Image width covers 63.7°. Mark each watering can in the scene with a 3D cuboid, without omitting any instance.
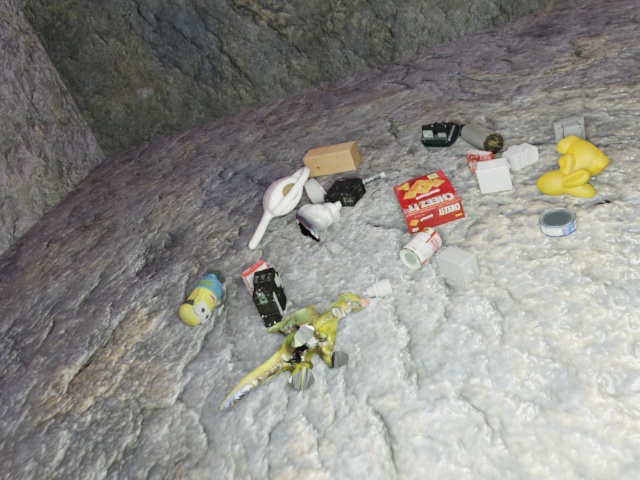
[{"bbox_3d":[-0.157,-0.121,1.815,0.350,0.103,0.225,-53,16,-7],"label":"watering can"}]

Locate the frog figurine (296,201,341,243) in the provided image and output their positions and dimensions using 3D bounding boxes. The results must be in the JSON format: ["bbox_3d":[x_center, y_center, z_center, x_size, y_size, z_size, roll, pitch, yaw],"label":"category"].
[{"bbox_3d":[0.005,-0.083,1.650,0.161,0.122,0.137,-45,14,-18],"label":"frog figurine"}]

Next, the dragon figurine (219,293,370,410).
[{"bbox_3d":[-0.057,0.231,1.186,0.412,0.121,0.243,-26,11,-13],"label":"dragon figurine"}]
